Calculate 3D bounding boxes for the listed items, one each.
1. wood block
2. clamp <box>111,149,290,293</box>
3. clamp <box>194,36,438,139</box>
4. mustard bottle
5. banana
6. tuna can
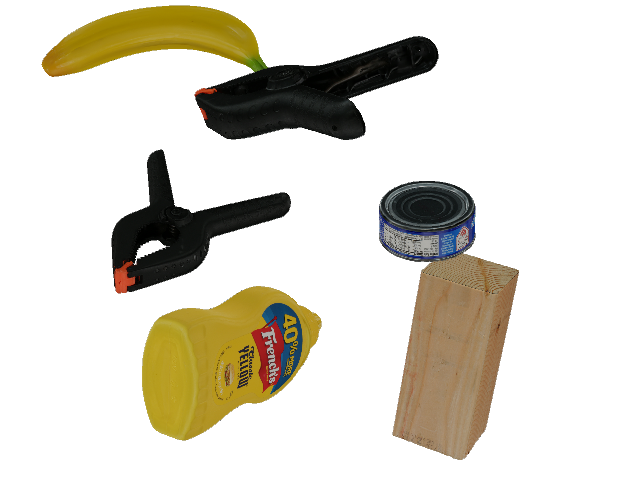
[{"bbox_3d":[0.152,0.128,1.206,0.090,0.206,0.090,17,23,22],"label":"wood block"},{"bbox_3d":[-0.149,-0.020,1.057,0.165,0.036,0.209,23,40,21],"label":"clamp"},{"bbox_3d":[-0.017,-0.091,0.700,0.172,0.039,0.120,-9,20,29],"label":"clamp"},{"bbox_3d":[-0.060,0.089,0.869,0.058,0.096,0.191,11,16,33],"label":"mustard bottle"},{"bbox_3d":[-0.140,-0.174,0.928,0.197,0.069,0.037,0,-33,-3],"label":"banana"},{"bbox_3d":[0.094,-0.018,0.941,0.086,0.034,0.086,-3,33,2],"label":"tuna can"}]
